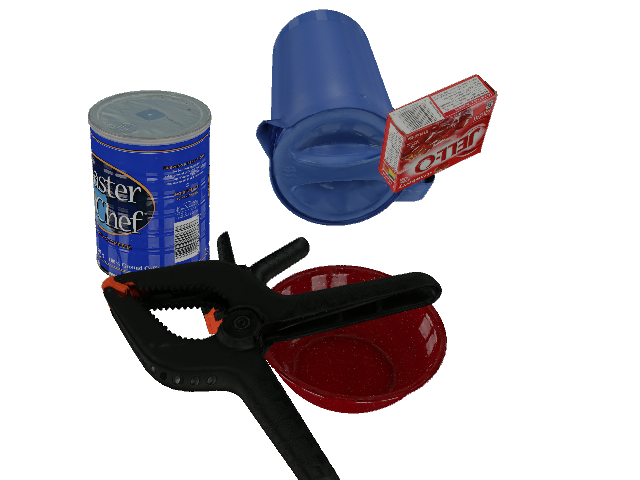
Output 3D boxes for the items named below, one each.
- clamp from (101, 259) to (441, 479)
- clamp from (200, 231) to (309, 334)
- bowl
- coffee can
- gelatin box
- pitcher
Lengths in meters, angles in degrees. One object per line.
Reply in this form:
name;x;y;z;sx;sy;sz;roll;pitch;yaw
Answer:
clamp;-0.037;0.055;0.666;0.210;0.164;0.036;22;-35;23
clamp;-0.083;0.044;1.250;0.120;0.039;0.171;-6;37;19
bowl;0.023;0.093;0.906;0.162;0.055;0.162;4;40;-3
coffee can;-0.146;-0.047;0.928;0.103;0.140;0.103;3;30;-2
gelatin box;0.092;-0.084;0.845;0.089;0.030;0.073;-25;-28;-19
pitcher;0.019;-0.132;1.086;0.145;0.149;0.243;-18;37;9
